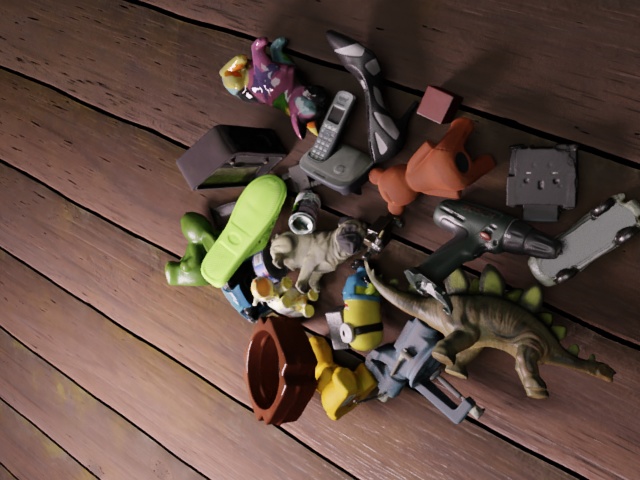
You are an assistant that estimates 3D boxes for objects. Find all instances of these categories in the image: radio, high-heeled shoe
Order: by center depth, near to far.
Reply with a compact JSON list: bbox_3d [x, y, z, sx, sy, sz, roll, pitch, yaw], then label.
[{"bbox_3d":[0.073,-0.266,1.013,0.249,0.086,0.145,40,90,-4],"label":"high-heeled shoe"},{"bbox_3d":[-0.173,-0.169,1.109,0.131,0.229,0.073,-35,84,25],"label":"radio"}]

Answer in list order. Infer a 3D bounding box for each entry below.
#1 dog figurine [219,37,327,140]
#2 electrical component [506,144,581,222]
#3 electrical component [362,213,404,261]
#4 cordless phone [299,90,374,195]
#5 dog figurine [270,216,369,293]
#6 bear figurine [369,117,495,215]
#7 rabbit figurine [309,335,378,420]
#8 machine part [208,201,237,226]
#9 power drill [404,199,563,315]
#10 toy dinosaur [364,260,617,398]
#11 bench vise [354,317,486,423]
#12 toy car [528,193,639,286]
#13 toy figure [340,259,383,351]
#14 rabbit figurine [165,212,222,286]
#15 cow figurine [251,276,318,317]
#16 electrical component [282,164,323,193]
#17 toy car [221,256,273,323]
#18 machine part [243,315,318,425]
[{"bbox_3d":[-0.086,-0.295,1.106,0.191,0.108,0.219,-28,89,29],"label":"dog figurine"},{"bbox_3d":[0.382,-0.098,0.920,0.115,0.058,0.134,3,101,30],"label":"electrical component"},{"bbox_3d":[0.123,-0.009,1.060,0.045,0.102,0.078,23,133,29],"label":"electrical component"},{"bbox_3d":[0.053,-0.192,1.059,0.147,0.088,0.184,33,107,37],"label":"cordless phone"},{"bbox_3d":[0.000,-0.002,1.136,0.172,0.121,0.190,44,104,9],"label":"dog figurine"},{"bbox_3d":[0.199,-0.125,0.996,0.120,0.132,0.196,54,147,-13],"label":"bear figurine"},{"bbox_3d":[0.022,0.295,1.185,0.173,0.122,0.162,51,129,26],"label":"rabbit figurine"},{"bbox_3d":[-0.192,-0.061,1.249,0.139,0.039,0.084,-5,103,23],"label":"machine part"},{"bbox_3d":[0.264,0.028,0.932,0.207,0.085,0.232,-48,49,-6],"label":"power drill"},{"bbox_3d":[0.275,0.145,0.961,0.472,0.105,0.198,16,65,21],"label":"toy dinosaur"},{"bbox_3d":[0.206,0.275,1.054,0.241,0.129,0.223,40,108,29],"label":"bench vise"},{"bbox_3d":[0.448,0.003,0.908,0.201,0.056,0.073,-43,73,27],"label":"toy car"},{"bbox_3d":[0.089,0.133,1.093,0.089,0.082,0.180,3,76,19],"label":"toy figure"},{"bbox_3d":[-0.287,0.020,1.271,0.159,0.121,0.170,4,103,26],"label":"rabbit figurine"},{"bbox_3d":[-0.094,0.121,1.170,0.098,0.167,0.068,-15,57,47],"label":"cow figurine"},{"bbox_3d":[-0.039,-0.132,1.161,0.094,0.021,0.063,-14,94,29],"label":"electrical component"},{"bbox_3d":[-0.176,0.112,1.252,0.103,0.109,0.161,-16,105,53],"label":"toy car"},{"bbox_3d":[-0.090,0.284,1.188,0.201,0.087,0.201,61,137,44],"label":"machine part"}]
